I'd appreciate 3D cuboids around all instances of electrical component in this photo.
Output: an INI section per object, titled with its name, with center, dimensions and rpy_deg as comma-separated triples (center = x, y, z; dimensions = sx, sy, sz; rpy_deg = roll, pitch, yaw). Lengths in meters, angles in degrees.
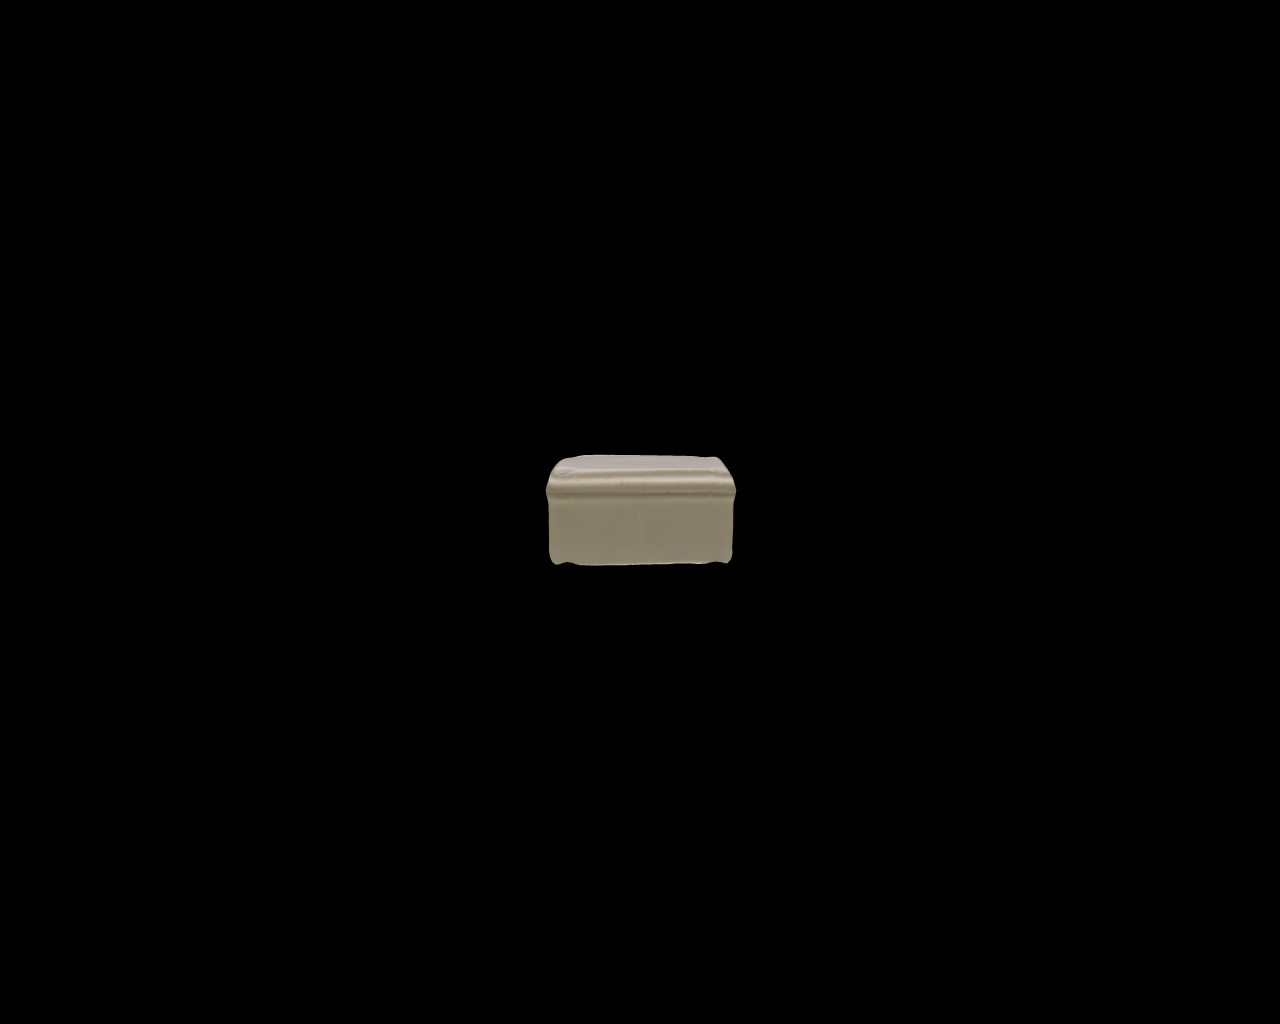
[electrical component]
center = 0.001, -0.003, 0.650
dimensions = 0.109, 0.056, 0.109
rpy_deg = 0, 8, 0
